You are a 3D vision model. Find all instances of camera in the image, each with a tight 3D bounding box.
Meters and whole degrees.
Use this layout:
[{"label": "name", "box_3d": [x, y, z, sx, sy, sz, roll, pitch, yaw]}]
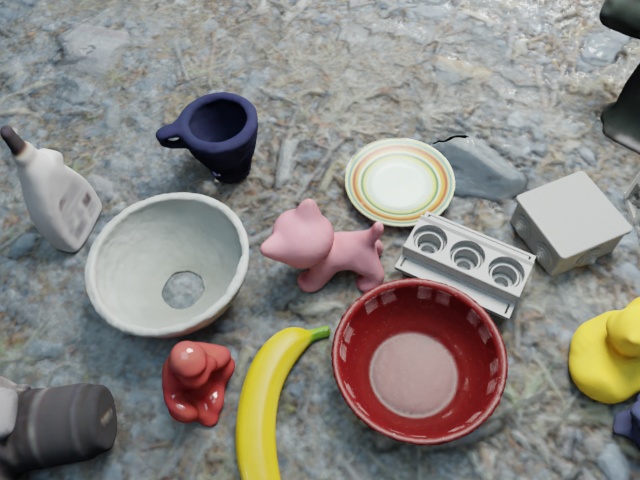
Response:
[{"label": "camera", "box_3d": [-0.259, 0.181, 0.503, 0.137, 0.101, 0.143, -9, 58, -3]}]

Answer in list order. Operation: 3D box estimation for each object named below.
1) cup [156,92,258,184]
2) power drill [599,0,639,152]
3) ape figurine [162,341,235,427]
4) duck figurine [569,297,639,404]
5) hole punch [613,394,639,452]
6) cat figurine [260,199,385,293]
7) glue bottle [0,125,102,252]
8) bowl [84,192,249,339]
[{"label": "cup", "box_3d": [-0.126, -0.110, 0.681, 0.118, 0.095, 0.091, -11, 58, -4]}, {"label": "power drill", "box_3d": [0.410, -0.187, 0.634, 0.229, 0.208, 0.076, 36, 66, 22]}, {"label": "ape figurine", "box_3d": [-0.118, 0.125, 0.536, 0.078, 0.092, 0.076, -36, 63, -18]}, {"label": "duck figurine", "box_3d": [0.284, 0.098, 0.535, 0.077, 0.086, 0.105, 33, 65, 21]}, {"label": "hole punch", "box_3d": [0.330, 0.164, 0.489, 0.109, 0.091, 0.101, -19, 59, -9]}, {"label": "cat figurine", "box_3d": [0.005, 0.002, 0.591, 0.127, 0.118, 0.067, -4, 58, 1]}, {"label": "glue bottle", "box_3d": [-0.291, -0.060, 0.612, 0.037, 0.173, 0.078, 12, 59, 11]}, {"label": "bowl", "box_3d": [-0.152, 0.036, 0.603, 0.167, 0.075, 0.167, -1, 58, 2]}]
